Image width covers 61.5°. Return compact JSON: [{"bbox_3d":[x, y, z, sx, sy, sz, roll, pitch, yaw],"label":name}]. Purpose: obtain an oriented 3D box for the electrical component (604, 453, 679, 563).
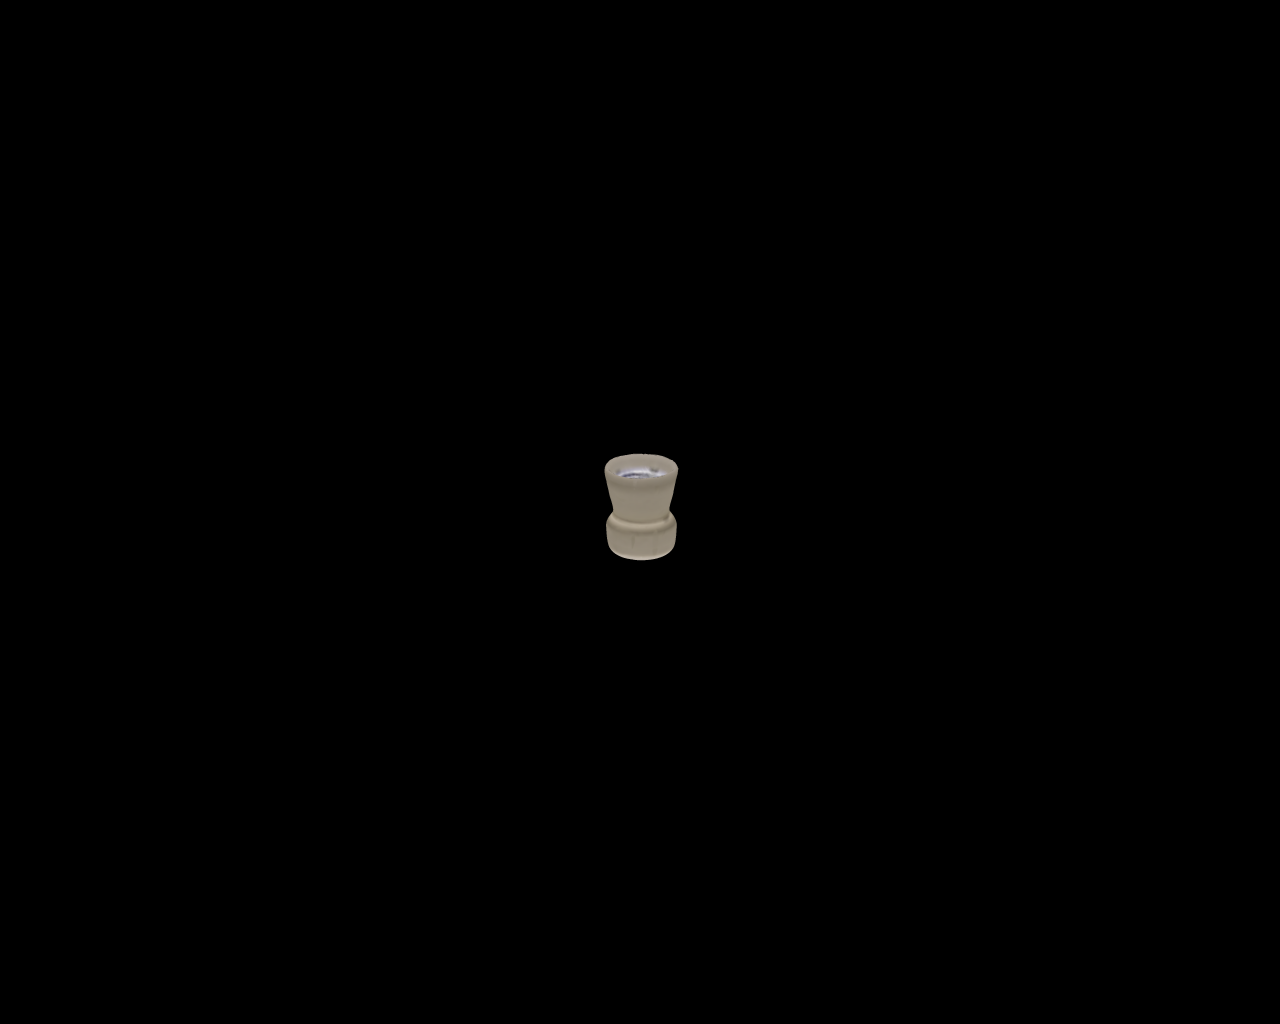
[{"bbox_3d":[0.001,-0.003,0.650,0.045,0.055,0.045,0,23,0],"label":"electrical component"}]
